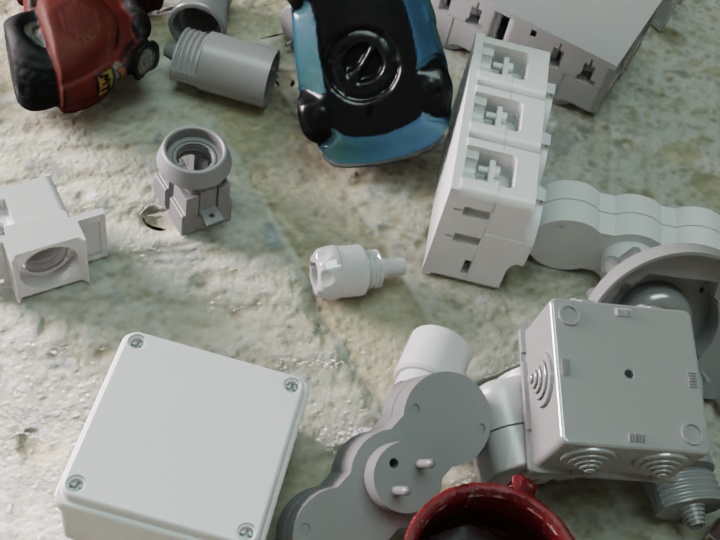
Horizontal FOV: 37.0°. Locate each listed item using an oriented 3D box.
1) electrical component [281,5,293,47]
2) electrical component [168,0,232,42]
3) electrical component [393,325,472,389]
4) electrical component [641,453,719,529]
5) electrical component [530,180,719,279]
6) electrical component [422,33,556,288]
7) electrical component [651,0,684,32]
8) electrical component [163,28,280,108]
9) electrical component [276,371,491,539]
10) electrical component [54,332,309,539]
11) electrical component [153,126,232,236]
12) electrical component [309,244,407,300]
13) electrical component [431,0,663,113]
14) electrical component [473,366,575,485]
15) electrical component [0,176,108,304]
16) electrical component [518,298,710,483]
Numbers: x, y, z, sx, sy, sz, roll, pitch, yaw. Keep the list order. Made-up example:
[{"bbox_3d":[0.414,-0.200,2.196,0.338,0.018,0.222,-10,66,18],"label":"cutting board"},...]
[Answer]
[{"bbox_3d":[-0.026,-0.198,0.834,0.040,0.040,0.078,41,57,19],"label":"electrical component"},{"bbox_3d":[-0.117,-0.202,0.820,0.044,0.044,0.065,12,48,-2],"label":"electrical component"},{"bbox_3d":[0.039,0.069,0.647,0.040,0.040,0.078,23,53,6],"label":"electrical component"},{"bbox_3d":[0.187,0.115,0.641,0.043,0.043,0.081,-3,54,-14],"label":"electrical component"},{"bbox_3d":[0.181,-0.008,0.726,0.138,0.052,0.073,12,52,-2],"label":"electrical component"},{"bbox_3d":[0.091,-0.074,0.734,0.062,0.089,0.150,14,52,-1],"label":"electrical component"},{"bbox_3d":[0.248,-0.250,0.928,0.064,0.042,0.081,-27,63,-31],"label":"electrical component"},{"bbox_3d":[-0.103,-0.149,0.780,0.081,0.043,0.043,16,52,1],"label":"electrical component"},{"bbox_3d":[0.019,0.110,0.570,0.052,0.074,0.138,47,70,-5],"label":"electrical component"},{"bbox_3d":[-0.094,0.101,0.586,0.109,0.056,0.108,16,52,0],"label":"electrical component"},{"bbox_3d":[-0.109,-0.061,0.705,0.048,0.055,0.066,-22,61,-25],"label":"electrical component"},{"bbox_3d":[0.000,0.000,0.695,0.061,0.035,0.035,-5,55,-18],"label":"electrical component"},{"bbox_3d":[0.131,-0.211,0.863,0.186,0.060,0.105,30,54,11],"label":"electrical component"},{"bbox_3d":[0.112,0.089,0.633,0.095,0.053,0.059,-6,64,-15],"label":"electrical component"},{"bbox_3d":[-0.201,-0.021,0.666,0.081,0.042,0.063,-18,57,-24],"label":"electrical component"},{"bbox_3d":[0.139,0.065,0.590,0.100,0.048,0.099,6,62,-10],"label":"electrical component"}]
